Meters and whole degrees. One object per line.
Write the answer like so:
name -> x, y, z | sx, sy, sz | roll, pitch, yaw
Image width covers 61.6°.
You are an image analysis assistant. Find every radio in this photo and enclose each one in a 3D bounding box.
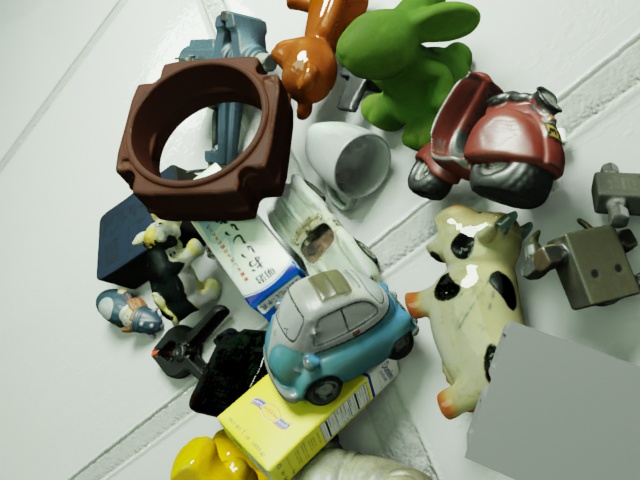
radio -> -0.281, -0.020, 0.902 | 0.230, 0.073, 0.131 | -27, 59, 29

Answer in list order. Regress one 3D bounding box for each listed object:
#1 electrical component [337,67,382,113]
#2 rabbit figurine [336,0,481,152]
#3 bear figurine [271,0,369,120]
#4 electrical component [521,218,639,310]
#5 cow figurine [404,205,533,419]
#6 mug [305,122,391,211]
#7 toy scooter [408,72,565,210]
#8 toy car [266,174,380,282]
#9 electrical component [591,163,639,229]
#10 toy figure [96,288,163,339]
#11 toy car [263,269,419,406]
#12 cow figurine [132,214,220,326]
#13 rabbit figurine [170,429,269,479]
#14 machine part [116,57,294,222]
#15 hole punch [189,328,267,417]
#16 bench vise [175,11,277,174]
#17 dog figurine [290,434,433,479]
electrical component -> 0.068, -0.212, 0.687 | 0.075, 0.047, 0.119 | 19, 89, 43
rabbit figurine -> 0.098, -0.187, 0.572 | 0.159, 0.170, 0.121 | -49, 51, 18
bear figurine -> -0.018, -0.273, 0.717 | 0.132, 0.120, 0.196 | 27, 78, 4
electrical component -> 0.224, 0.018, 0.452 | 0.045, 0.102, 0.078 | 132, 120, -68
cow figurine -> 0.151, 0.055, 0.504 | 0.127, 0.085, 0.195 | -26, 63, 29
mug -> 0.027, -0.099, 0.675 | 0.107, 0.081, 0.109 | 46, 144, 48
toy scooter -> 0.158, -0.102, 0.505 | 0.184, 0.075, 0.135 | 15, 83, 64
toy car -> -0.001, -0.002, 0.661 | 0.073, 0.056, 0.202 | -49, 58, 17
electrical component -> 0.268, -0.039, 0.456 | 0.063, 0.021, 0.094 | 4, 35, 18
toy figure -> -0.321, 0.123, 0.899 | 0.155, 0.058, 0.064 | 14, 124, 40
toy car -> 0.014, 0.082, 0.537 | 0.162, 0.102, 0.109 | -23, 38, -8
cow figurine -> -0.216, 0.034, 0.765 | 0.068, 0.098, 0.167 | -8, 110, 35
rabbit figurine -> -0.099, 0.275, 0.609 | 0.162, 0.173, 0.122 | 28, 97, -2
machine part -> -0.141, -0.128, 0.677 | 0.201, 0.087, 0.201 | 0, 68, 13
hole punch -> -0.083, 0.175, 0.667 | 0.142, 0.092, 0.116 | -10, 51, 48
bench vise -> -0.143, -0.216, 0.828 | 0.224, 0.129, 0.240 | 15, 106, 33
dog figurine -> 0.039, 0.234, 0.541 | 0.172, 0.121, 0.191 | -21, 38, -3
